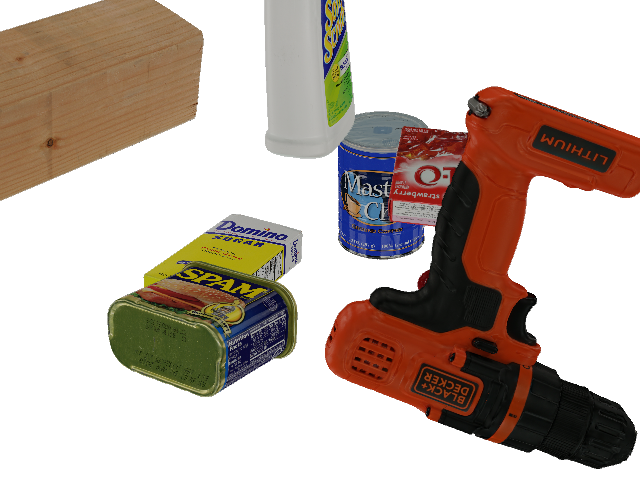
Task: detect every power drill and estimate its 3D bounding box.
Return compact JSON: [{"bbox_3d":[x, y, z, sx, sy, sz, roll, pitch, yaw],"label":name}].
[{"bbox_3d":[0.116,0.023,0.586,0.184,0.188,0.057,20,12,-5],"label":"power drill"}]

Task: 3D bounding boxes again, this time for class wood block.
[{"bbox_3d":[-0.202,-0.122,0.864,0.090,0.091,0.205,36,45,27],"label":"wood block"}]

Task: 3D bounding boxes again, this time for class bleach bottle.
[{"bbox_3d":[-0.015,-0.204,0.923,0.068,0.251,0.102,8,33,20],"label":"bleach bottle"}]

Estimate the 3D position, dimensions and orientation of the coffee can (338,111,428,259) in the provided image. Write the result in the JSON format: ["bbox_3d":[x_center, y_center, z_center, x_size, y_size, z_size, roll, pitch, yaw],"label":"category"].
[{"bbox_3d":[0.070,-0.064,1.223,0.103,0.140,0.103,-1,29,0],"label":"coffee can"}]

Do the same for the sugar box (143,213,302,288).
[{"bbox_3d":[-0.099,0.028,1.127,0.093,0.048,0.176,15,31,22],"label":"sugar box"}]

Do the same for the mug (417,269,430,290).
[{"bbox_3d":[0.135,0.075,1.048,0.093,0.081,0.117,-2,28,-11],"label":"mug"}]

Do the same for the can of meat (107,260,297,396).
[{"bbox_3d":[-0.081,0.058,0.723,0.102,0.057,0.083,14,23,30],"label":"can of meat"}]

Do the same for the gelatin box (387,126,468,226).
[{"bbox_3d":[0.098,-0.045,0.777,0.089,0.073,0.030,6,-37,9],"label":"gelatin box"}]
